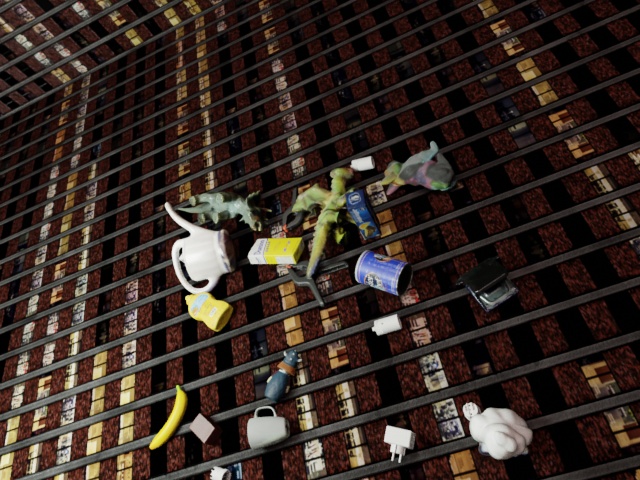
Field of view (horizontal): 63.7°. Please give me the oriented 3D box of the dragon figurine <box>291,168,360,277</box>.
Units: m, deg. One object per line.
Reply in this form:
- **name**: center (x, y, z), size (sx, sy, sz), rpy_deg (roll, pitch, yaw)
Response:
- **dragon figurine**: center (0.005, -0.087, 1.729), size (0.245, 0.415, 0.120), rpy_deg (25, -20, 41)

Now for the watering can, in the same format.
- **watering can**: center (-0.416, 0.016, 1.800), size (0.224, 0.348, 0.104), rpy_deg (-14, 0, 5)

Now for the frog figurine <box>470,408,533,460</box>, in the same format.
- **frog figurine**: center (0.410, 0.438, 1.178), size (0.138, 0.125, 0.156), rpy_deg (11, -25, 31)
